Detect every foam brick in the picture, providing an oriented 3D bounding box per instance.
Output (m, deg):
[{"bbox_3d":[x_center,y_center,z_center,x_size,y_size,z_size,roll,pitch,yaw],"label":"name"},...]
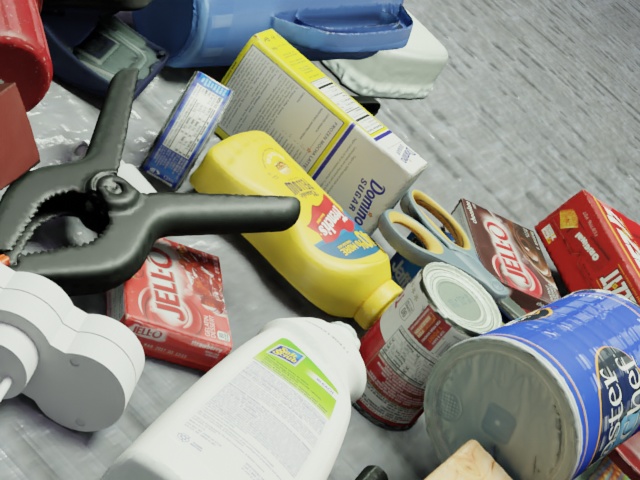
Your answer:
[{"bbox_3d":[-0.215,-0.058,0.623,0.078,0.051,0.053,-2,24,16],"label":"foam brick"}]

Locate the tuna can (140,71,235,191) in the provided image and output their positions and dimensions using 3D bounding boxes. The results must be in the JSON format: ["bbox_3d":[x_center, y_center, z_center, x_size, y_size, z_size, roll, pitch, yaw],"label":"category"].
[{"bbox_3d":[-0.098,-0.081,0.786,0.033,0.086,0.086,30,30,-10],"label":"tuna can"}]

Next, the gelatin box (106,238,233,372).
[{"bbox_3d":[-0.097,0.036,0.676,0.073,0.030,0.089,20,33,-27],"label":"gelatin box"}]

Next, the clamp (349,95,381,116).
[{"bbox_3d":[-0.003,-0.110,0.980,0.171,0.039,0.120,11,33,-28],"label":"clamp"}]

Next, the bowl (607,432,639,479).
[{"bbox_3d":[0.253,0.167,0.846,0.162,0.055,0.162,27,31,-18],"label":"bowl"}]

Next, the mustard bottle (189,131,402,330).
[{"bbox_3d":[-0.005,0.001,0.799,0.192,0.058,0.096,45,25,13],"label":"mustard bottle"}]

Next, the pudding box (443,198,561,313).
[{"bbox_3d":[0.165,0.022,0.973,0.090,0.039,0.113,24,31,-24],"label":"pudding box"}]

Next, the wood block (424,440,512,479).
[{"bbox_3d":[0.042,0.194,0.542,0.091,0.090,0.205,46,30,14],"label":"wood block"}]

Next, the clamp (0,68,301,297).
[{"bbox_3d":[-0.119,-0.018,0.662,0.164,0.036,0.209,34,46,10],"label":"clamp"}]

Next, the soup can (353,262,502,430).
[{"bbox_3d":[0.068,0.073,0.730,0.068,0.102,0.068,26,32,-18],"label":"soup can"}]

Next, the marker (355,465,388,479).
[{"bbox_3d":[0.009,0.163,0.624,0.020,0.020,0.120,44,29,11],"label":"marker"}]

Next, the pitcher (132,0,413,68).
[{"bbox_3d":[-0.040,-0.217,0.972,0.242,0.149,0.145,-16,90,-42],"label":"pitcher"}]

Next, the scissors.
[{"bbox_3d":[0.115,0.035,0.800,0.096,0.016,0.202,-4,49,-46],"label":"scissors"}]

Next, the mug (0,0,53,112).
[{"bbox_3d":[-0.234,-0.137,0.710,0.117,0.093,0.081,31,29,-50],"label":"mug"}]

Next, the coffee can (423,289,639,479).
[{"bbox_3d":[0.146,0.094,0.668,0.140,0.103,0.103,-15,58,-49],"label":"coffee can"}]

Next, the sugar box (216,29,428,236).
[{"bbox_3d":[-0.007,-0.083,0.882,0.176,0.093,0.048,41,30,5],"label":"sugar box"}]

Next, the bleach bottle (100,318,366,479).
[{"bbox_3d":[-0.025,0.110,0.619,0.102,0.068,0.250,42,27,5],"label":"bleach bottle"}]

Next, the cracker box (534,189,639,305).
[{"bbox_3d":[0.321,0.059,1.027,0.213,0.072,0.164,24,33,-39],"label":"cracker box"}]
